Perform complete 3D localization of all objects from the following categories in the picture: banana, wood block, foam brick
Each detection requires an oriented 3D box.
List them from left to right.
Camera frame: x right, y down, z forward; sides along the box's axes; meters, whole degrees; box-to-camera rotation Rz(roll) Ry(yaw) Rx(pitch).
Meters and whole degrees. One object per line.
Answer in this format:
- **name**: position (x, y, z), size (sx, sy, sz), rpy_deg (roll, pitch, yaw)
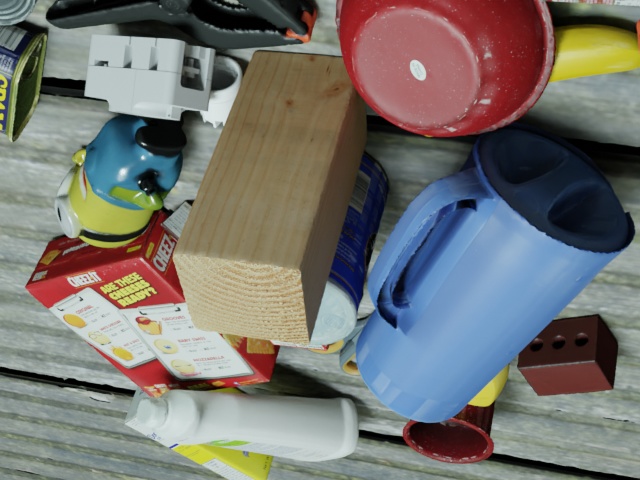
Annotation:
- **wood block**: position (-0.030, -0.036, 0.789), size (0.090, 0.206, 0.091), rpy_deg (7, 142, 12)
- **banana**: position (0.147, -0.115, 0.762), size (0.198, 0.037, 0.069), rpy_deg (-10, 135, 31)
- **foam brick**: position (0.234, 0.110, 1.005), size (0.078, 0.053, 0.051), rpy_deg (-11, 135, 31)

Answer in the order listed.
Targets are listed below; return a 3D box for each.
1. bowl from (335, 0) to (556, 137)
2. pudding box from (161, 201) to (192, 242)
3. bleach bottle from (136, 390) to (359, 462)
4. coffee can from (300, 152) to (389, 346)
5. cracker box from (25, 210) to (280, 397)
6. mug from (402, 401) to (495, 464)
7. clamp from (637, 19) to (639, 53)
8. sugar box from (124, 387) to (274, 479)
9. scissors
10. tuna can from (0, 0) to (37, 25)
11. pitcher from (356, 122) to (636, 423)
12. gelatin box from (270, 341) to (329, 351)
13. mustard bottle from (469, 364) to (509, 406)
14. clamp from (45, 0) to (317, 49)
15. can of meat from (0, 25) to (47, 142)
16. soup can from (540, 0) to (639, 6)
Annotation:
- **bowl**: position (0.074, -0.128, 0.723), size (0.162, 0.055, 0.162), rpy_deg (17, 133, 19)
- **pudding box**: position (-0.088, 0.020, 0.977), size (0.090, 0.039, 0.114), rpy_deg (49, 170, -36)
- **bleach bottle**: position (-0.080, 0.194, 1.143), size (0.250, 0.068, 0.103), rpy_deg (16, 153, -41)
- **coffee can**: position (-0.006, 0.001, 0.882), size (0.103, 0.140, 0.103), rpy_deg (10, 143, 8)
- **cracker box**: position (-0.165, 0.072, 1.093), size (0.164, 0.072, 0.213), rpy_deg (-14, 133, 33)
- **mug**: position (0.127, 0.166, 1.093), size (0.117, 0.081, 0.093), rpy_deg (27, 142, -14)
- **clamp**: position (0.291, -0.114, 0.701), size (0.171, 0.039, 0.120), rpy_deg (20, 137, -24)
- **sugar box**: position (-0.131, 0.208, 1.234), size (0.176, 0.093, 0.048), rpy_deg (34, 139, -23)
- **scissors**: position (0.038, 0.079, 1.070), size (0.096, 0.016, 0.202), rpy_deg (17, 143, 0)
- **tuna can**: position (-0.248, -0.205, 0.799), size (0.086, 0.033, 0.086), rpy_deg (10, 143, 8)
- **pitcher**: position (0.115, 0.035, 0.838), size (0.149, 0.144, 0.243), rpy_deg (33, 128, 2)
- **gelatin box**: position (-0.034, 0.071, 1.064), size (0.073, 0.030, 0.089), rpy_deg (1, 139, 40)
- **mustard bottle**: position (0.141, 0.075, 0.987), size (0.096, 0.058, 0.192), rpy_deg (32, 145, 19)
- **clamp**: position (-0.108, -0.180, 0.775), size (0.210, 0.036, 0.165), rpy_deg (19, 153, -10)
- **can of meat**: position (-0.277, -0.140, 0.876), size (0.084, 0.057, 0.102), rpy_deg (23, 143, -5)
- **soup can**: position (0.188, -0.175, 0.645), size (0.102, 0.068, 0.068), rpy_deg (7, 142, 11)
